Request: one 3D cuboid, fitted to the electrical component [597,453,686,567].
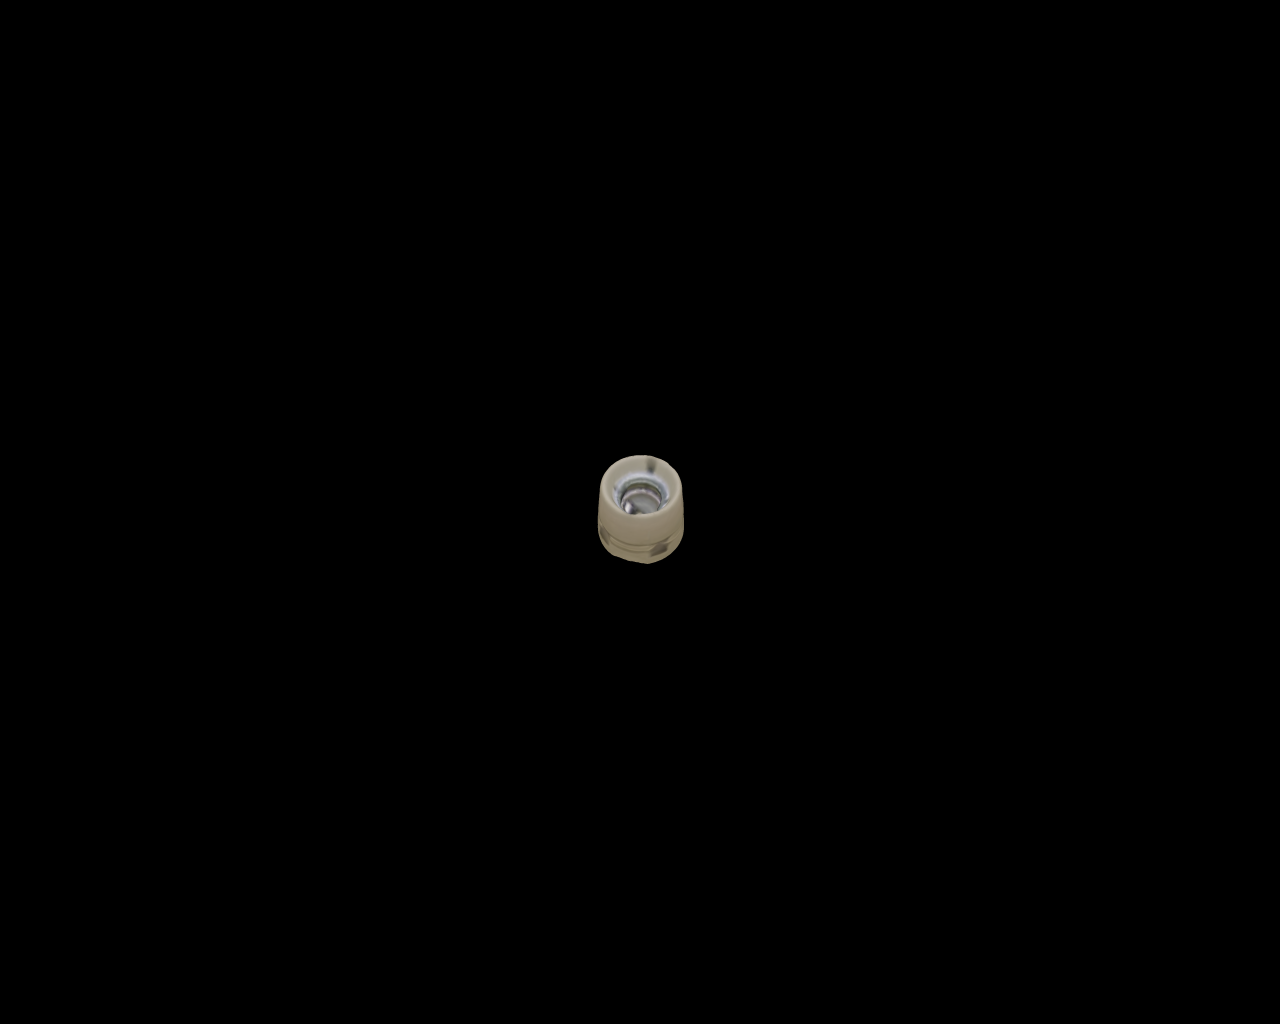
[{"bbox_3d":[0.001,-0.003,0.650,0.055,0.055,0.047,0,-36,0],"label":"electrical component"}]
